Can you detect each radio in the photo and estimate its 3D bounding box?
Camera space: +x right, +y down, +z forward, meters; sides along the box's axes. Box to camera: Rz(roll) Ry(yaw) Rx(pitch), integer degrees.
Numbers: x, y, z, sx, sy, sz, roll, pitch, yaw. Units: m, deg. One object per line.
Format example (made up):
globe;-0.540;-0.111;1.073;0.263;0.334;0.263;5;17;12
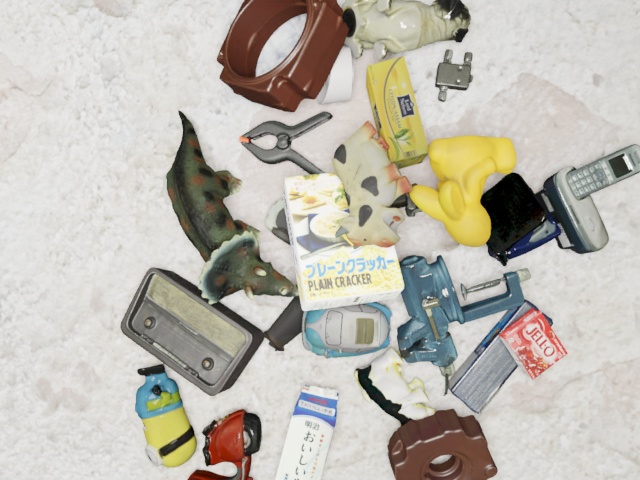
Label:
radio;-0.225;0.158;0.934;0.230;0.073;0.131;31;91;16

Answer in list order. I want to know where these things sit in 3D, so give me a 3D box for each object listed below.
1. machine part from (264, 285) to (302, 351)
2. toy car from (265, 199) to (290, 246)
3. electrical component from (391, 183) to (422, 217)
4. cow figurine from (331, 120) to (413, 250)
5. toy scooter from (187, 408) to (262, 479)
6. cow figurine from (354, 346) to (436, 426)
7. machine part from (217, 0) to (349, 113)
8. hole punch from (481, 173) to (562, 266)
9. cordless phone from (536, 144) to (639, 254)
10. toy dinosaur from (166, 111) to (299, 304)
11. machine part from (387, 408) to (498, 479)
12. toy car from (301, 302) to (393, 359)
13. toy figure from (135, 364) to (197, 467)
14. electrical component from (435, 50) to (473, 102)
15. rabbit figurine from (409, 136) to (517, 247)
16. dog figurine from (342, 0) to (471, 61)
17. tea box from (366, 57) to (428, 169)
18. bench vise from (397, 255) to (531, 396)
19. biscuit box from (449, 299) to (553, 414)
machine part;-0.043;0.135;0.955;0.084;0.039;0.139;39;89;-3
toy car;-0.002;-0.003;0.948;0.202;0.056;0.073;30;83;4
electrical component;0.147;-0.066;0.914;0.078;0.102;0.045;-17;81;0
cow figurine;0.071;-0.072;0.820;0.127;0.085;0.195;-34;56;20
toy scooter;-0.169;0.386;0.936;0.135;0.075;0.183;-1;92;4
cow figurine;0.135;0.273;0.917;0.098;0.068;0.167;-35;85;3
machine part;-0.068;-0.330;0.907;0.201;0.087;0.201;26;91;37
hole punch;0.323;-0.033;0.898;0.116;0.092;0.142;-41;54;28
cordless phone;0.474;-0.070;0.899;0.184;0.088;0.146;-24;86;-1
toy dinosaur;-0.189;-0.053;0.898;0.131;0.192;0.404;-30;87;1
machine part;0.199;0.362;0.882;0.179;0.056;0.179;-2;113;-4
toy car;0.054;0.149;0.899;0.162;0.103;0.109;6;88;-12
toy figure;-0.274;0.308;0.945;0.089;0.082;0.180;-12;84;6
electrical component;0.239;-0.290;0.956;0.063;0.021;0.094;10;88;5
rabbit figurine;0.230;-0.074;0.846;0.162;0.122;0.173;-3;89;-40
dog figurine;0.147;-0.385;0.947;0.190;0.121;0.172;-16;44;-29
tea box;0.130;-0.212;0.925;0.068;0.098;0.169;-13;85;3
bench vise;0.236;0.114;0.893;0.241;0.129;0.223;-19;89;8
biscuit box;0.304;0.193;0.911;0.063;0.059;0.202;40;92;5
